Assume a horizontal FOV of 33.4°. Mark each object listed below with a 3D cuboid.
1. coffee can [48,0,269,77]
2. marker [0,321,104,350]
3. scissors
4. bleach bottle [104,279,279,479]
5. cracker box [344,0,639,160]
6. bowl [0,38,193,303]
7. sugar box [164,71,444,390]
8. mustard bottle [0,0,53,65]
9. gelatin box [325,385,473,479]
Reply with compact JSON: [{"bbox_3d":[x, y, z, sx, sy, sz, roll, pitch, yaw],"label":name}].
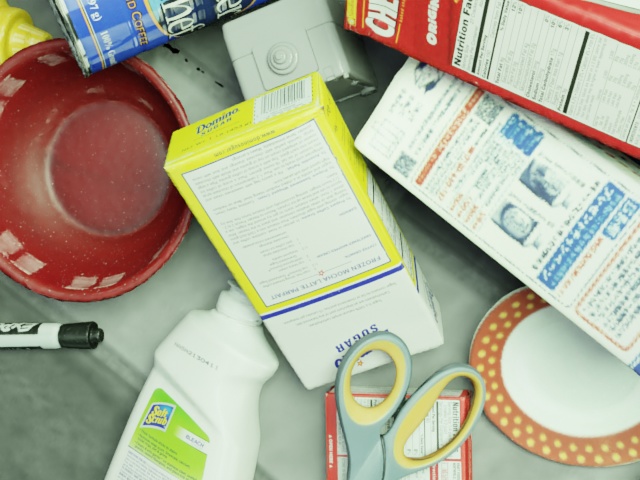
[{"bbox_3d":[-0.087,-0.165,0.597,0.140,0.103,0.103,-25,89,-9],"label":"coffee can"},{"bbox_3d":[-0.202,0.065,0.716,0.121,0.020,0.020,-2,95,14],"label":"marker"},{"bbox_3d":[0.009,0.135,0.612,0.201,0.016,0.096,-44,98,-3],"label":"scissors"},{"bbox_3d":[-0.081,0.148,0.671,0.103,0.068,0.251,25,99,20],"label":"bleach bottle"},{"bbox_3d":[0.143,-0.124,0.521,0.214,0.164,0.072,28,140,21],"label":"cracker box"},{"bbox_3d":[-0.144,-0.044,0.672,0.162,0.055,0.162,1,96,14],"label":"bowl"},{"bbox_3d":[-0.004,0.001,0.607,0.093,0.048,0.176,-20,125,15],"label":"sugar box"},{"bbox_3d":[-0.261,-0.143,0.690,0.192,0.058,0.096,14,86,12],"label":"mustard bottle"},{"bbox_3d":[0.049,0.128,0.655,0.089,0.030,0.073,-1,94,14],"label":"gelatin box"}]
